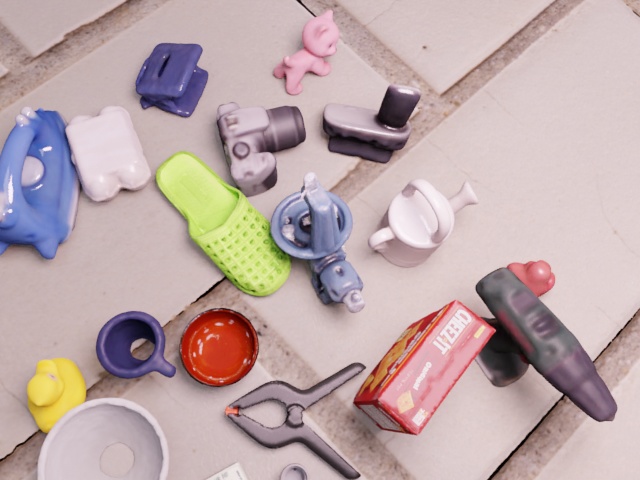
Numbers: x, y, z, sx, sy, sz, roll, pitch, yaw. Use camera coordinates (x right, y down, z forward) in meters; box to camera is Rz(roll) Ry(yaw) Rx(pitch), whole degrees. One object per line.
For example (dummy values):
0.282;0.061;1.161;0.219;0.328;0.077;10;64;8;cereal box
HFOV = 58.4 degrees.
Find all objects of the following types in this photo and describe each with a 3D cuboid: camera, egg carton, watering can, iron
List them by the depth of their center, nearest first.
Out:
-0.434;-0.107;0.849;0.118;0.141;0.258;2;73;-5;iron
0.154;-0.036;0.858;0.101;0.194;0.173;41;74;7;watering can
-0.336;-0.137;0.906;0.107;0.069;0.150;-22;77;-11;egg carton
-0.089;-0.162;0.921;0.137;0.101;0.143;-16;75;-10;camera

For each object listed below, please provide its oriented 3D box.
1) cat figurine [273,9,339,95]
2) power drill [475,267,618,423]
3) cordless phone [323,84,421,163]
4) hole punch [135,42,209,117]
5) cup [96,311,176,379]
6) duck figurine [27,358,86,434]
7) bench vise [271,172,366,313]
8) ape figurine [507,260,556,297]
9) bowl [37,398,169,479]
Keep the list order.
-0.016;-0.324;0.968;0.128;0.117;0.067;-40;80;-15;cat figurine
0.291;0.152;0.808;0.076;0.208;0.229;-32;79;-13;power drill
0.081;-0.206;0.907;0.147;0.185;0.094;7;73;-3;cordless phone
-0.247;-0.271;0.943;0.101;0.091;0.109;18;73;0;hole punch
-0.248;0.159;0.813;0.117;0.095;0.092;33;73;5;cup
-0.372;0.213;0.789;0.077;0.086;0.104;-4;74;-7;duck figurine
0.016;-0.005;0.822;0.207;0.219;0.121;43;74;8;bench vise
0.335;0.058;0.901;0.078;0.092;0.076;35;73;6;ape figurine
-0.285;0.301;0.777;0.167;0.074;0.167;2;73;-5;bowl
